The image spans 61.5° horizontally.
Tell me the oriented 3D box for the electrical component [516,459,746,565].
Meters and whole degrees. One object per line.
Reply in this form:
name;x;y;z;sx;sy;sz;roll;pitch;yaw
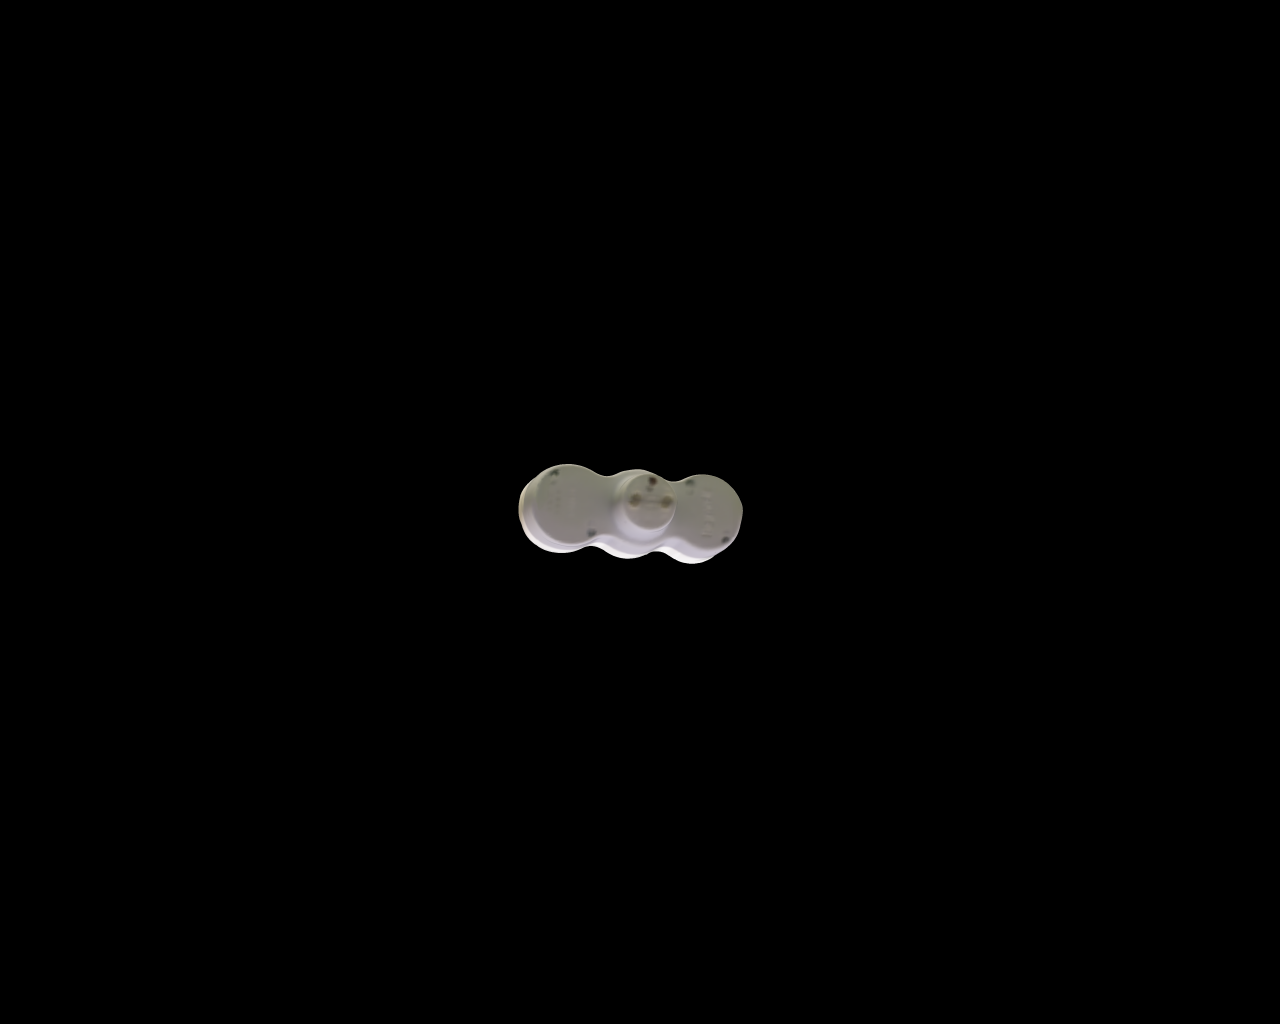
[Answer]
electrical component;0.001;-0.003;0.650;0.138;0.052;0.073;5;-15;-18
